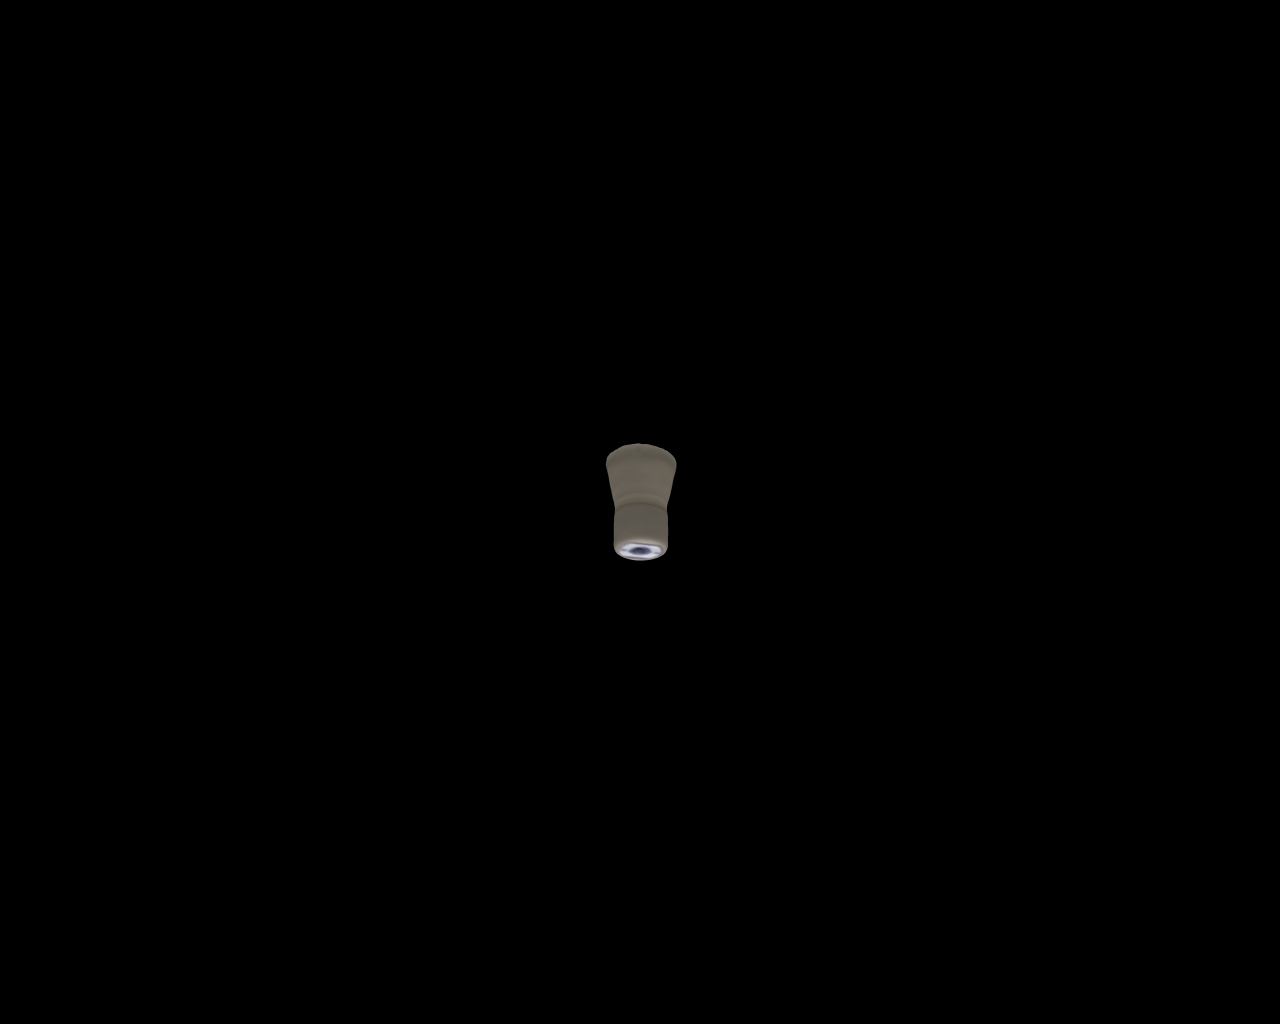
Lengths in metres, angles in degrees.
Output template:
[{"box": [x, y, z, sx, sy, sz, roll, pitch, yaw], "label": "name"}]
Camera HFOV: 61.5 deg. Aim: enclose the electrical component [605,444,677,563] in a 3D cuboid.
[{"box": [0.001, -0.003, 0.650, 0.044, 0.065, 0.044, 0, -27, 0], "label": "electrical component"}]
